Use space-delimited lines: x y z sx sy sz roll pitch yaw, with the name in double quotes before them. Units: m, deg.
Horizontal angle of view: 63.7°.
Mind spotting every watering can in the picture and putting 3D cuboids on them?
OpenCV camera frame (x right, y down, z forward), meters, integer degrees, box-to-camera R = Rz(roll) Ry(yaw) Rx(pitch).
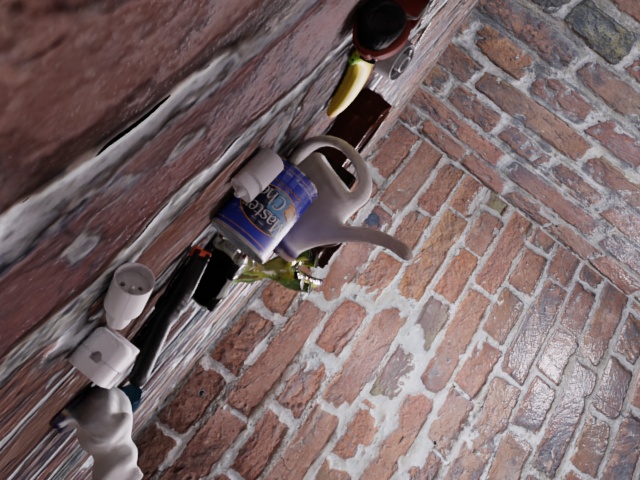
"watering can" 0.003 -0.045 0.885 0.223 0.355 0.102 -38 -42 12

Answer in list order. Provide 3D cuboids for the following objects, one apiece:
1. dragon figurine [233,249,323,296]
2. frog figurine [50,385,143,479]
"dragon figurine" -0.131 0.086 1.335 0.243 0.124 0.405 -1 -16 8
"frog figurine" -0.336 0.317 0.832 0.134 0.159 0.125 -52 -1 40
